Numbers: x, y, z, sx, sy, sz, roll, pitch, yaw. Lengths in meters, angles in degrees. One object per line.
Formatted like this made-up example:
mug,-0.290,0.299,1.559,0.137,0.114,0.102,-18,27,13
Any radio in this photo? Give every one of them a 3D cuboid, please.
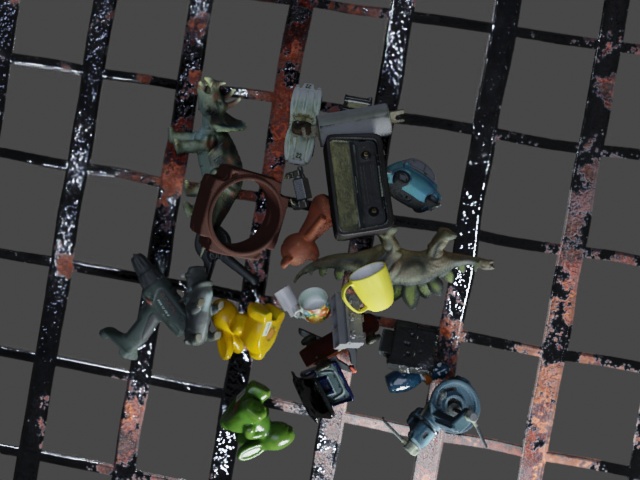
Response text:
radio,0.084,-0.119,1.195,0.131,0.073,0.229,-5,81,-7

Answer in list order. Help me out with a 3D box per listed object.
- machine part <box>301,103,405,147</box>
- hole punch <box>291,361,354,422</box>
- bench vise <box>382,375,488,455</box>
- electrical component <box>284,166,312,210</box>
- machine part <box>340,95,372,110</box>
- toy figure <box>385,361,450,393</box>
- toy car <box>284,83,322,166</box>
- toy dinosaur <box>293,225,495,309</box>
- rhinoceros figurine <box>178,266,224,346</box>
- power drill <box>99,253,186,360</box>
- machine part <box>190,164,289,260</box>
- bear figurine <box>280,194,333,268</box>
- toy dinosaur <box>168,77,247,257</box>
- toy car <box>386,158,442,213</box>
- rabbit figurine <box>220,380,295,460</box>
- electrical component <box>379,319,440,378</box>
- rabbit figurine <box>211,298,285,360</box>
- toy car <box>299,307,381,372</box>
machine part,0.078,-0.267,1.257,0.243,0.079,0.079,-11,89,0
hole punch,0.007,0.359,1.295,0.092,0.116,0.142,-32,96,-38
bench vise,0.281,0.399,1.211,0.224,0.240,0.129,-33,85,-13
electrical component,-0.053,-0.124,1.302,0.045,0.078,0.102,-12,99,12
machine part,0.085,-0.284,1.314,0.084,0.039,0.138,7,89,-5
toy figure,0.235,0.323,1.294,0.154,0.064,0.058,-17,52,-1
toy car,-0.041,-0.282,1.311,0.074,0.056,0.201,9,91,4
toy dinosaur,0.168,0.058,1.277,0.472,0.105,0.198,4,95,14
rhinoceros figurine,-0.288,0.157,1.280,0.112,0.073,0.190,-3,87,48
power drill,-0.443,0.177,1.334,0.207,0.086,0.232,-44,90,-5
machine part,-0.185,-0.063,1.249,0.201,0.087,0.201,13,97,-32
bear figurine,-0.006,-0.006,1.280,0.132,0.120,0.195,28,98,-7
toy dinosaur,-0.249,-0.177,1.297,0.192,0.131,0.404,-13,103,-18
toy car,0.221,-0.139,1.274,0.162,0.109,0.103,28,74,-5
rabbit figurine,-0.146,0.456,1.294,0.170,0.121,0.159,40,96,-12
electrical component,0.209,0.254,1.269,0.134,0.058,0.115,8,62,15
rabbit figurine,-0.192,0.208,1.310,0.173,0.122,0.162,22,101,17
toy car,0.048,0.236,1.271,0.202,0.053,0.089,-28,71,-12
